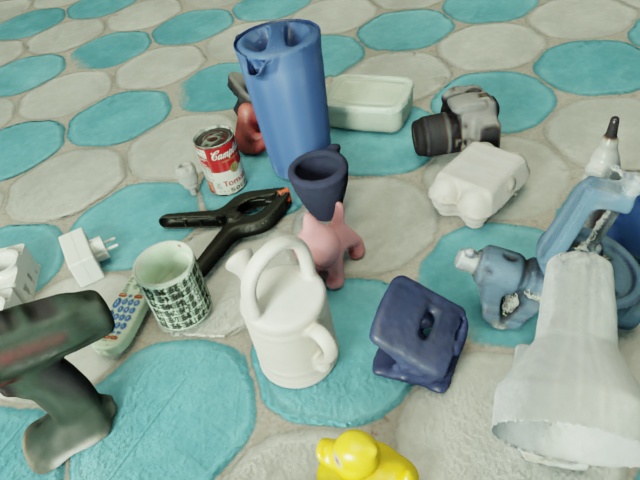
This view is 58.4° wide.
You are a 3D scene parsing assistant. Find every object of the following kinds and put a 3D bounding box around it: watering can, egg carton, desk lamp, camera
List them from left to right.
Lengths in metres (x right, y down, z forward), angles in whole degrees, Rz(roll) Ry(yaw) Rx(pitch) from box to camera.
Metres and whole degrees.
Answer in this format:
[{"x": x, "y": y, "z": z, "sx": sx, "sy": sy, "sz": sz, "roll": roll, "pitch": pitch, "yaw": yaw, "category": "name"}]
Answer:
[{"x": -0.046, "y": 0.072, "z": 0.653, "sx": 0.172, "sy": 0.194, "sz": 0.101, "roll": 14, "pitch": 48, "yaw": 25, "category": "watering can"}, {"x": 0.221, "y": -0.199, "z": 0.957, "sx": 0.137, "sy": 0.101, "sz": 0.143, "roll": -10, "pitch": 43, "yaw": 1, "category": "camera"}, {"x": 0.239, "y": -0.085, "z": 0.855, "sx": 0.107, "sy": 0.069, "sz": 0.150, "roll": 27, "pitch": 55, "yaw": 34, "category": "egg carton"}, {"x": 0.223, "y": 0.128, "z": 0.524, "sx": 0.117, "sy": 0.214, "sz": 0.203, "roll": 6, "pitch": 45, "yaw": 18, "category": "desk lamp"}]

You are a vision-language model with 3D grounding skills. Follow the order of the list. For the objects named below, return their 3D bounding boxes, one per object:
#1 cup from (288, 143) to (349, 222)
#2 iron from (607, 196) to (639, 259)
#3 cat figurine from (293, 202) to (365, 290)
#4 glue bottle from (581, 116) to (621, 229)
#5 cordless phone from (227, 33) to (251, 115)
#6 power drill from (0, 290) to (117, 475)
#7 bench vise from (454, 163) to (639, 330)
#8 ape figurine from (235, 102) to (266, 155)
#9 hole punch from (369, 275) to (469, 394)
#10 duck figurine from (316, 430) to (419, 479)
[{"x": 0.007, "y": -0.085, "z": 0.884, "sx": 0.091, "sy": 0.095, "sz": 0.118, "roll": 11, "pitch": 47, "yaw": 22, "category": "cup"}, {"x": 0.470, "y": -0.073, "z": 0.742, "sx": 0.259, "sy": 0.142, "sz": 0.118, "roll": -36, "pitch": 48, "yaw": -25, "category": "iron"}, {"x": 0.007, "y": 0.003, "z": 0.773, "sx": 0.067, "sy": 0.118, "sz": 0.128, "roll": 13, "pitch": 48, "yaw": 24, "category": "cat figurine"}, {"x": 0.369, "y": -0.086, "z": 0.753, "sx": 0.037, "sy": 0.173, "sz": 0.078, "roll": 29, "pitch": 56, "yaw": 35, "category": "glue bottle"}, {"x": -0.131, "y": -0.316, "z": 1.091, "sx": 0.094, "sy": 0.185, "sz": 0.147, "roll": -25, "pitch": 44, "yaw": -15, "category": "cordless phone"}, {"x": -0.316, "y": 0.157, "z": 0.608, "sx": 0.230, "sy": 0.209, "sz": 0.075, "roll": -31, "pitch": 46, "yaw": -21, "category": "power drill"}, {"x": 0.260, "y": 0.021, "z": 0.626, "sx": 0.207, "sy": 0.220, "sz": 0.121, "roll": -8, "pitch": 43, "yaw": 3, "category": "bench vise"}, {"x": -0.123, "y": -0.207, "z": 1.043, "sx": 0.076, "sy": 0.092, "sz": 0.077, "roll": -15, "pitch": 43, "yaw": -4, "category": "ape figurine"}, {"x": 0.116, "y": 0.105, "z": 0.661, "sx": 0.100, "sy": 0.091, "sz": 0.109, "roll": 11, "pitch": 47, "yaw": 22, "category": "hole punch"}, {"x": 0.043, "y": 0.220, "z": 0.558, "sx": 0.104, "sy": 0.086, "sz": 0.077, "roll": 5, "pitch": 45, "yaw": 17, "category": "duck figurine"}]
